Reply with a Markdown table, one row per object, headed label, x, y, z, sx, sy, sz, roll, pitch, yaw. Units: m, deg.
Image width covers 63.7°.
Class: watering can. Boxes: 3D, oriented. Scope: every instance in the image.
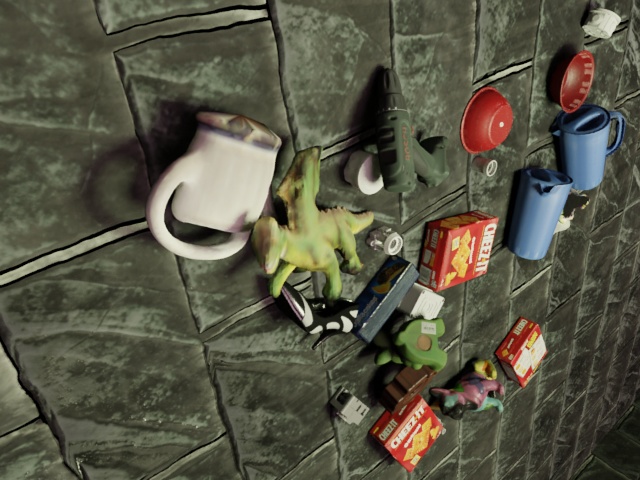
| label | x | y | z | sx | sy | sz | roll | pitch | yaw |
| --- | --- | --- | --- | --- | --- | --- | --- | --- | --- |
| watering can | -0.121 | -0.076 | 0.811 | 0.105 | 0.223 | 0.347 | 22 | 9 | 31 |

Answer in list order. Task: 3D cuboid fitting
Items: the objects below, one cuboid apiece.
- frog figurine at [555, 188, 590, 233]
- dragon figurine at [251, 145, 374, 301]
| label | x | y | z | sx | sy | sz | roll | pitch | yaw |
| --- | --- | --- | --- | --- | --- | --- | --- | --- | --- |
| frog figurine | 0.717 | -0.090 | 1.563 | 0.123 | 0.139 | 0.157 | 31 | -12 | 9 |
| dragon figurine | 0.003 | -0.044 | 0.881 | 0.122 | 0.237 | 0.418 | 11 | 33 | 23 |
